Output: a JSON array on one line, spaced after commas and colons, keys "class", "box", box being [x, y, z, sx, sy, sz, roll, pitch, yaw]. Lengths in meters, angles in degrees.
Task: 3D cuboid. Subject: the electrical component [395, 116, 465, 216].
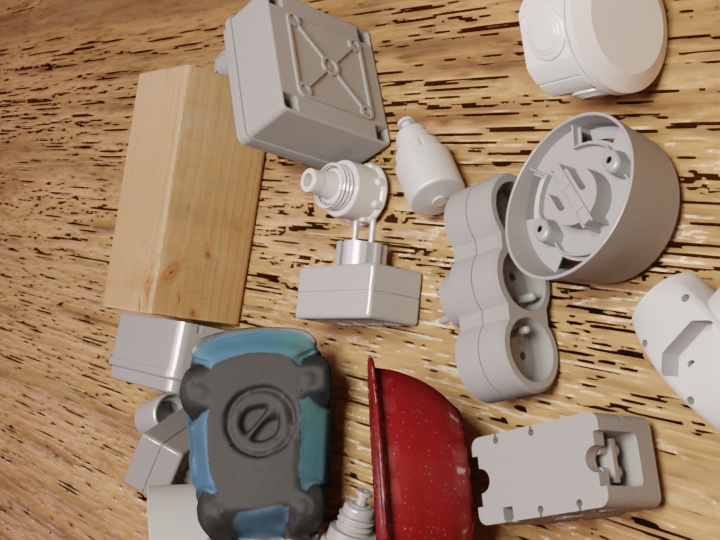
[{"class": "electrical component", "box": [0.044, -0.074, 0.741, 0.040, 0.040, 0.078, -45, 50, 34]}]

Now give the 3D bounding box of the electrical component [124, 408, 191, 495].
[{"class": "electrical component", "box": [-0.136, 0.158, 0.879, 0.076, 0.083, 0.047, 27, 105, 10]}]

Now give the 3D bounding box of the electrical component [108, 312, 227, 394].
[{"class": "electrical component", "box": [-0.153, 0.073, 0.909, 0.113, 0.078, 0.057, 4, 81, 50]}]

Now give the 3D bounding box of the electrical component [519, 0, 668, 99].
[{"class": "electrical component", "box": [0.135, -0.138, 0.619, 0.051, 0.080, 0.080, -4, 78, 54]}]

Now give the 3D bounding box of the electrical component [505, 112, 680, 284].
[{"class": "electrical component", "box": [0.129, -0.039, 0.612, 0.099, 0.064, 0.099, -15, 70, 47]}]

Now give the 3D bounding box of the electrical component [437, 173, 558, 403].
[{"class": "electrical component", "box": [0.075, 0.015, 0.673, 0.074, 0.052, 0.138, -21, 65, 46]}]

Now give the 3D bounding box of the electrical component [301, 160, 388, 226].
[{"class": "electrical component", "box": [-0.014, -0.060, 0.789, 0.048, 0.062, 0.048, -14, 71, 47]}]

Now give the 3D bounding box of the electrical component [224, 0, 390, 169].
[{"class": "electrical component", "box": [-0.040, -0.138, 0.802, 0.056, 0.109, 0.108, -30, 59, 39]}]

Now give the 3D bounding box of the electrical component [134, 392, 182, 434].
[{"class": "electrical component", "box": [-0.174, 0.130, 0.952, 0.046, 0.040, 0.040, -20, 66, 52]}]

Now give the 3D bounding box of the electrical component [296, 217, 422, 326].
[{"class": "electrical component", "box": [0.000, 0.000, 0.769, 0.083, 0.047, 0.075, -3, 78, 50]}]

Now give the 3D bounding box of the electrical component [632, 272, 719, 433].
[{"class": "electrical component", "box": [0.188, 0.029, 0.542, 0.079, 0.043, 0.077, -55, 45, 26]}]

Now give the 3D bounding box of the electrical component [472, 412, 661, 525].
[{"class": "electrical component", "box": [0.116, 0.112, 0.599, 0.089, 0.056, 0.050, -23, 64, 45]}]

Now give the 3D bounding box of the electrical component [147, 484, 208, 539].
[{"class": "electrical component", "box": [-0.122, 0.211, 0.805, 0.108, 0.060, 0.108, 173, 90, -82]}]

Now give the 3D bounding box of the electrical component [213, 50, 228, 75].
[{"class": "electrical component", "box": [-0.104, -0.182, 0.943, 0.046, 0.040, 0.040, -17, 69, 54]}]

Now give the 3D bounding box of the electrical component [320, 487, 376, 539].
[{"class": "electrical component", "box": [-0.008, 0.188, 0.739, 0.040, 0.040, 0.078, 23, 99, 50]}]
